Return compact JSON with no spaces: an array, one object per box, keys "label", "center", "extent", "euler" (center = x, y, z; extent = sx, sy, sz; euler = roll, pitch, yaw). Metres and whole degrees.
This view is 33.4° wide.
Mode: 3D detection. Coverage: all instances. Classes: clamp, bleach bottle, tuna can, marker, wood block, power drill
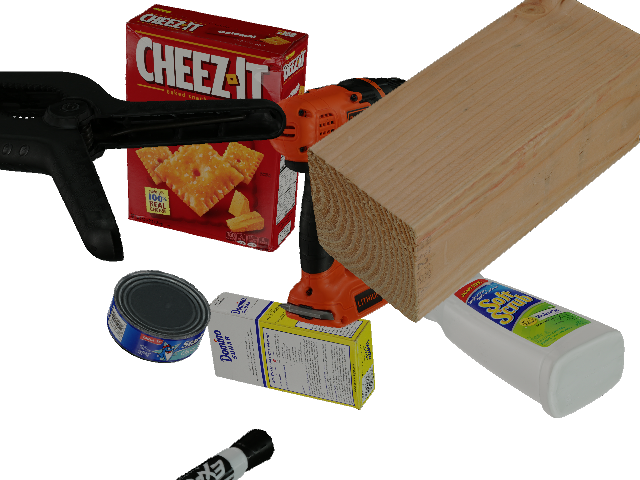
[{"label":"clamp","center":[-0.136,-0.067,0.641],"extent":[0.210,0.036,0.164],"euler":[25,42,31]},{"label":"bleach bottle","center":[0.168,0.083,1.042],"extent":[0.102,0.068,0.251],"euler":[-21,28,-30]},{"label":"tuna can","center":[-0.141,0.066,0.924],"extent":[0.086,0.034,0.086],"euler":[17,33,-11]},{"label":"marker","center":[-0.062,0.125,0.544],"extent":[0.020,0.020,0.120],"euler":[0,13,33]},{"label":"wood block","center":[0.100,-0.057,0.656],"extent":[0.205,0.090,0.091],"euler":[-36,55,-23]},{"label":"power drill","center":[0.024,-0.036,0.859],"extent":[0.057,0.188,0.184],"euler":[8,18,34]}]

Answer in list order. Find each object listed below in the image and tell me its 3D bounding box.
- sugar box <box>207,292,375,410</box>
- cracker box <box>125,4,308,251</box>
[{"label":"sugar box","center":[-0.032,0.115,1.128],"extent":[0.176,0.093,0.048],"euler":[12,34,25]},{"label":"cracker box","center":[-0.105,-0.107,1.046],"extent":[0.164,0.214,0.072],"euler":[14,32,15]}]
